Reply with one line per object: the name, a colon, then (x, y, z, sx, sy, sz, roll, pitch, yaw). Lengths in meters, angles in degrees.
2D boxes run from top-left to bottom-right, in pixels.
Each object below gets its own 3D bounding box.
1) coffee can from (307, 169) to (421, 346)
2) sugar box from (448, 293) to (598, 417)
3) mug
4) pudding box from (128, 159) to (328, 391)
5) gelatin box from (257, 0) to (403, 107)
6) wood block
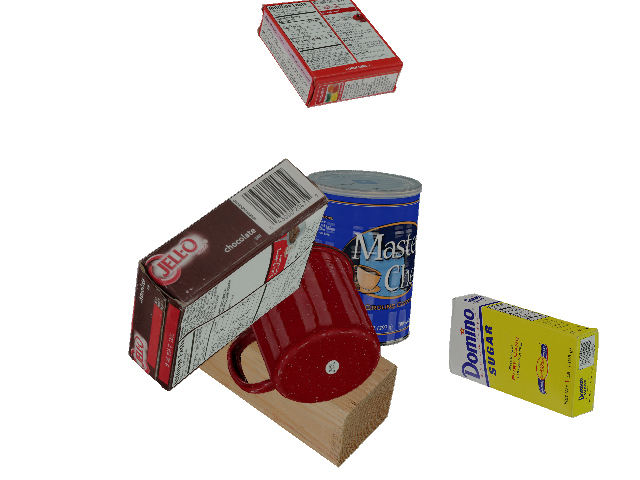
coffee can: (0.035, 0.014, 0.964, 0.103, 0.140, 0.103, 3, 13, -1)
sugar box: (0.220, 0.124, 1.179, 0.048, 0.093, 0.177, -9, 16, -42)
mug: (-0.017, 0.069, 0.773, 0.117, 0.081, 0.093, -31, -43, 8)
pudding box: (-0.051, 0.019, 0.583, 0.113, 0.039, 0.090, -36, -20, -33)
gelatin box: (0.006, -0.138, 0.770, 0.073, 0.089, 0.030, -14, -39, -26)
wood block: (-0.031, 0.130, 1.126, 0.206, 0.090, 0.090, 32, 49, 25)
